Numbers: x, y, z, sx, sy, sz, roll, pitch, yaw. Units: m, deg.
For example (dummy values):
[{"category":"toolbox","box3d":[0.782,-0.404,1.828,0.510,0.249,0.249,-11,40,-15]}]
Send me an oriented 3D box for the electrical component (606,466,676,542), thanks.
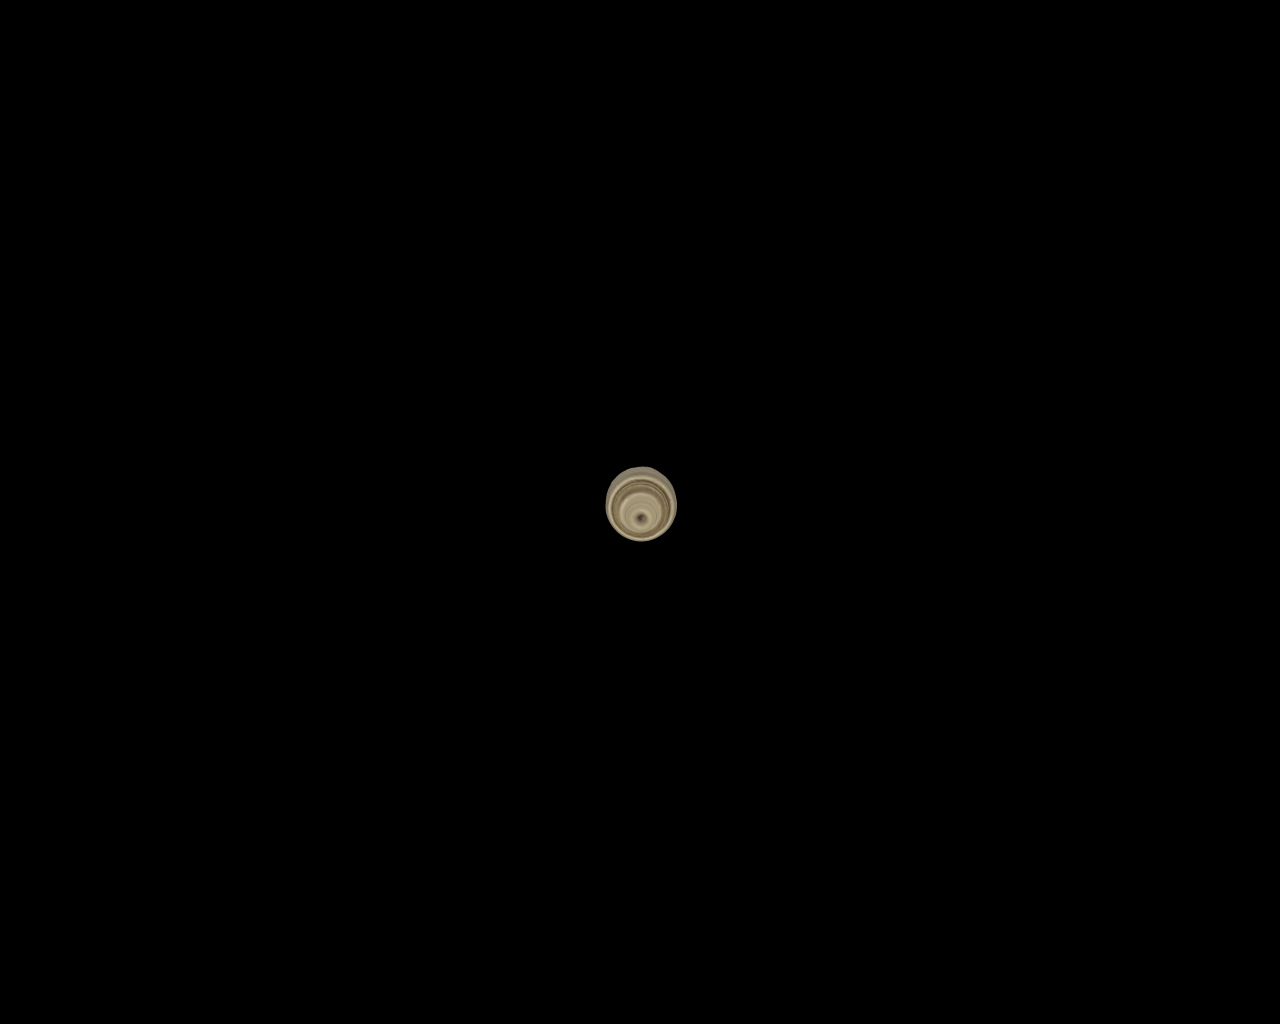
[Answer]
[{"category":"electrical component","box3d":[0.001,-0.003,0.650,0.043,0.043,0.062,0,13,0]}]
